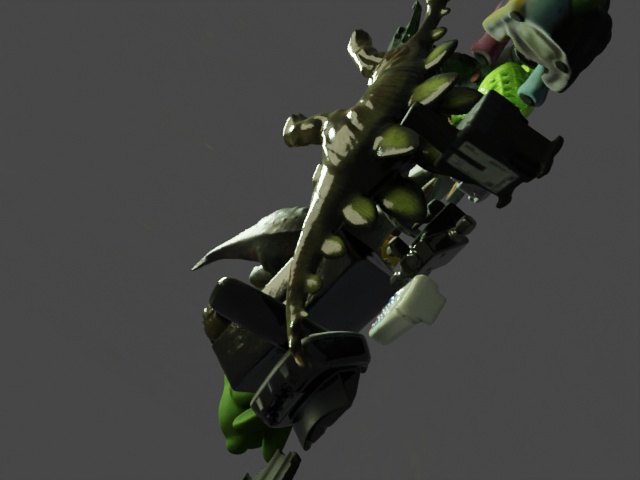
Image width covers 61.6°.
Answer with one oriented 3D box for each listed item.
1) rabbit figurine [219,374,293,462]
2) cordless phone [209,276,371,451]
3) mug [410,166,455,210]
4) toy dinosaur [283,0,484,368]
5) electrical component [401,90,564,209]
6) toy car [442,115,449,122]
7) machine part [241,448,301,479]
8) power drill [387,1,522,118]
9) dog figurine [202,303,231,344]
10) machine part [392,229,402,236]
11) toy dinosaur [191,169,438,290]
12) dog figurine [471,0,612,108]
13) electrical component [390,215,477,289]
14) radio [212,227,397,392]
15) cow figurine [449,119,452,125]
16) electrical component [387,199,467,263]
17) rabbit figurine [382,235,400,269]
[{"bbox_3d":[-0.074,0.232,0.784,0.170,0.121,0.159,-39,11,31],"label":"rabbit figurine"},{"bbox_3d":[-0.053,0.128,0.585,0.146,0.184,0.089,-56,3,36],"label":"cordless phone"},{"bbox_3d":[0.177,-0.098,0.857,0.107,0.081,0.109,-46,12,49],"label":"mug"},{"bbox_3d":[0.054,-0.099,0.572,0.199,0.105,0.471,13,73,51],"label":"toy dinosaur"},{"bbox_3d":[0.130,-0.084,0.454,0.048,0.119,0.074,-55,-4,-24],"label":"electrical component"},{"bbox_3d":[0.151,-0.154,0.732,0.202,0.053,0.089,-32,-43,-72],"label":"toy car"},{"bbox_3d":[-0.063,0.270,0.572,0.084,0.039,0.139,-61,4,-36],"label":"machine part"},{"bbox_3d":[0.220,-0.292,0.851,0.232,0.207,0.086,142,144,-66],"label":"power drill"},{"bbox_3d":[-0.068,0.127,0.809,0.172,0.190,0.121,-42,43,48],"label":"dog figurine"},{"bbox_3d":[0.157,-0.063,1.215,0.201,0.087,0.201,-55,0,-30],"label":"machine part"},{"bbox_3d":[-0.008,-0.006,0.774,0.405,0.131,0.192,-13,-26,-1],"label":"toy dinosaur"},{"bbox_3d":[0.267,-0.263,0.554,0.219,0.108,0.191,-53,-2,-1],"label":"dog figurine"},{"bbox_3d":[0.107,0.012,0.511,0.063,0.021,0.094,-16,-27,-40],"label":"electrical component"},{"bbox_3d":[-0.013,0.096,0.678,0.229,0.073,0.131,-46,-37,14],"label":"radio"},{"bbox_3d":[0.307,-0.279,1.073,0.127,0.085,0.195,-62,-3,7],"label":"cow figurine"},{"bbox_3d":[0.118,-0.007,0.601,0.102,0.045,0.078,-42,-13,-24],"label":"electrical component"},{"bbox_3d":[0.058,-0.007,0.946,0.121,0.173,0.162,-62,-1,41],"label":"rabbit figurine"}]
